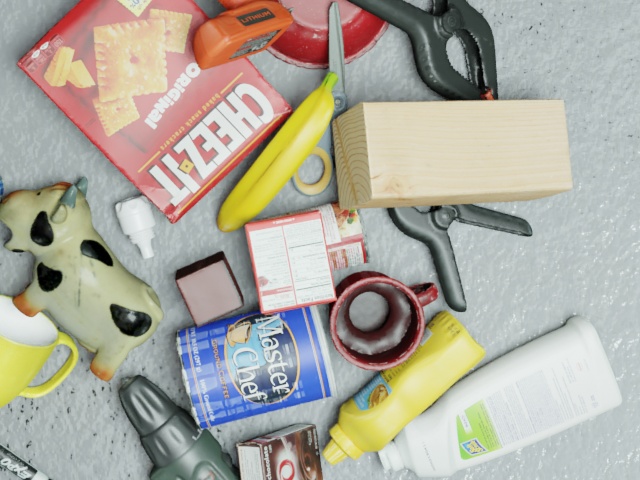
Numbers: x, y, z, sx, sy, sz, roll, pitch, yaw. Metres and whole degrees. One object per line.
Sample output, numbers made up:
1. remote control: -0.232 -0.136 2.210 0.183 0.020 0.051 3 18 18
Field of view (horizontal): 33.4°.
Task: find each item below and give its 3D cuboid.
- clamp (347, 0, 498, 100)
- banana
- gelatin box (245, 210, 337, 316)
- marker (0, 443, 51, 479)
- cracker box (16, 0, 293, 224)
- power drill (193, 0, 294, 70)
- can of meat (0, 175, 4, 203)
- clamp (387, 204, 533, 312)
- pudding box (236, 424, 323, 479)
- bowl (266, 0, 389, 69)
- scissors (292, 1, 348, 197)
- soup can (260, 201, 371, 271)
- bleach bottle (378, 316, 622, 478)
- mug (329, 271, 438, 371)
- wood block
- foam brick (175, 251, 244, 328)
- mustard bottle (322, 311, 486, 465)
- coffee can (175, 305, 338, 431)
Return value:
1. clamp: 0.108 -0.210 1.036 0.164 0.036 0.210 -35 111 -24
2. banana: -0.041 -0.072 1.022 0.037 0.069 0.198 39 109 -2
3. gelatin box: -0.028 0.021 1.010 0.073 0.030 0.089 -11 93 -3
4. marker: -0.307 0.231 1.088 0.121 0.020 0.020 37 93 -8
5. cracker box: -0.156 -0.146 1.026 0.164 0.072 0.213 -44 98 0
6. power drill: -0.121 -0.249 0.962 0.184 0.057 0.187 -27 85 -43
7. can of meat: -0.358 -0.048 1.015 0.102 0.084 0.057 14 96 -6
8. clamp: 0.121 -0.012 1.081 0.171 0.039 0.120 35 74 -5
9. pudding box: -0.036 0.249 1.074 0.039 0.089 0.113 -10 89 37
10. bowl: 0.000 -0.248 1.036 0.162 0.055 0.162 -1 97 -4
11. scissors: 0.001 -0.124 1.046 0.096 0.016 0.202 -17 114 6
12. soup can: -0.007 0.001 1.060 0.102 0.068 0.068 -13 98 -3
13. bleach bottle: 0.176 0.172 1.101 0.251 0.068 0.102 -23 97 1
14. mug: 0.063 0.071 1.068 0.117 0.081 0.093 -27 99 -1
15. wood block: 0.126 -0.081 1.021 0.205 0.090 0.091 -4 86 -18
16. foam brick: -0.108 0.047 1.053 0.053 0.078 0.051 -25 98 -4
17. mustard bottle: 0.077 0.156 1.072 0.191 0.096 0.058 -43 100 1
18. coffee can: -0.062 0.121 1.053 0.140 0.103 0.103 -14 98 -3
